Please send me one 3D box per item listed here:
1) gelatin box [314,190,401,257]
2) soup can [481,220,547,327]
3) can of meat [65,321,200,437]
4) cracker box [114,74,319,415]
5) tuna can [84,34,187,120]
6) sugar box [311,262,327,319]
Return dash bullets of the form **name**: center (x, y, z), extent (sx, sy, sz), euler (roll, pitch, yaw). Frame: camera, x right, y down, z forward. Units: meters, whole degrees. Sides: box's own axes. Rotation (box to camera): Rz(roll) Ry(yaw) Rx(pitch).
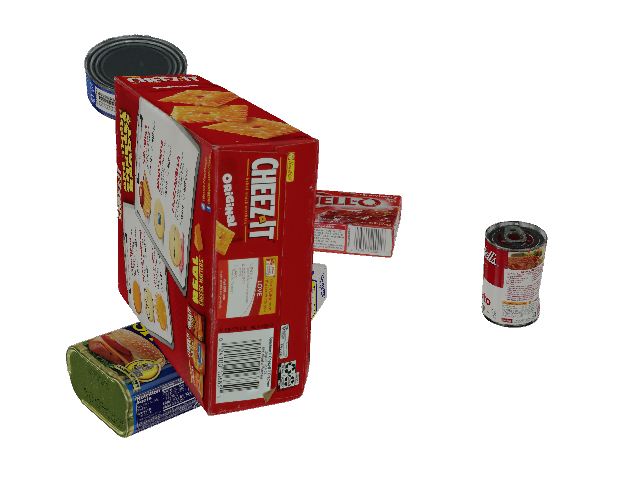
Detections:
- **gelatin box**: center (0.020, -0.016, 0.887), extent (0.089, 0.030, 0.073), euler (5, 23, 8)
- **soup can**: center (0.217, 0.038, 1.201), extent (0.068, 0.102, 0.068), euler (-1, 29, 1)
- **can of meat**: center (-0.145, 0.108, 0.863), extent (0.083, 0.057, 0.102), euler (-19, 31, -36)
- **cracker box**: center (-0.075, -0.010, 0.692), extent (0.072, 0.164, 0.214), euler (-5, 20, -24)
- **tuna can**: center (-0.156, -0.137, 0.908), extent (0.086, 0.034, 0.086), euler (4, 43, -4)
- **sugar box**: center (-0.059, 0.070, 1.052), extent (0.093, 0.048, 0.176), euler (5, 26, 14)
